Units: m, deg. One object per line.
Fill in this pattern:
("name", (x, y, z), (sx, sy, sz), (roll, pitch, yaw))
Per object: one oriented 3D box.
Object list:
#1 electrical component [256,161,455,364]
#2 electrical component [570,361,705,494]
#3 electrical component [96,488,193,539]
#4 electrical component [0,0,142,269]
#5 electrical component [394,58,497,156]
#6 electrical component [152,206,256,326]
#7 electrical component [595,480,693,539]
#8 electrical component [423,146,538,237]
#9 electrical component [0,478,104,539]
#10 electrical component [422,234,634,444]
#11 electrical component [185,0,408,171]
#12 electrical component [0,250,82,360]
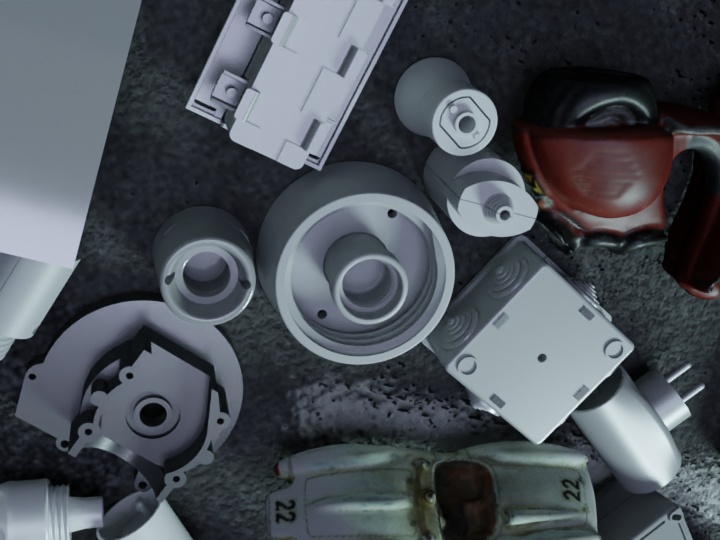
("electrical component", (0.000, 0.000, 0.590), (0.108, 0.060, 0.108), (-4, 111, -11))
("electrical component", (0.178, 0.088, 0.670), (0.079, 0.043, 0.077), (-37, 113, 3))
("electrical component", (-0.117, 0.174, 0.640), (0.043, 0.043, 0.081), (-28, 113, -1))
("electrical component", (-0.163, -0.105, 0.494), (0.105, 0.060, 0.186), (14, 90, -17))
("electrical component", (0.047, -0.084, 0.566), (0.044, 0.065, 0.044), (-4, 112, -11))
("electrical component", (-0.083, -0.001, 0.579), (0.055, 0.047, 0.055), (-4, 111, -11))
("electrical component", (0.158, 0.185, 0.684), (0.096, 0.061, 0.061), (-33, 115, -14))
("electrical component", (0.065, -0.041, 0.578), (0.043, 0.081, 0.043), (-4, 111, -11))
("electrical component", (-0.178, 0.140, 0.614), (0.062, 0.043, 0.043), (-2, 111, -12))
("electrical component", (0.099, 0.042, 0.634), (0.100, 0.048, 0.099), (40, 98, -22))
("electrical component", (-0.025, -0.116, 0.540), (0.079, 0.063, 0.121), (24, 104, -19))
("electrical component", (-0.186, 0.015, 0.566), (0.043, 0.043, 0.081), (30, 102, -20))
